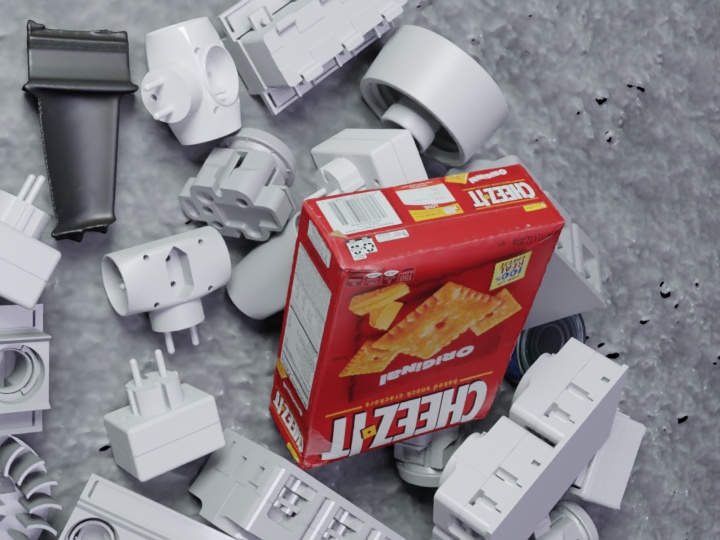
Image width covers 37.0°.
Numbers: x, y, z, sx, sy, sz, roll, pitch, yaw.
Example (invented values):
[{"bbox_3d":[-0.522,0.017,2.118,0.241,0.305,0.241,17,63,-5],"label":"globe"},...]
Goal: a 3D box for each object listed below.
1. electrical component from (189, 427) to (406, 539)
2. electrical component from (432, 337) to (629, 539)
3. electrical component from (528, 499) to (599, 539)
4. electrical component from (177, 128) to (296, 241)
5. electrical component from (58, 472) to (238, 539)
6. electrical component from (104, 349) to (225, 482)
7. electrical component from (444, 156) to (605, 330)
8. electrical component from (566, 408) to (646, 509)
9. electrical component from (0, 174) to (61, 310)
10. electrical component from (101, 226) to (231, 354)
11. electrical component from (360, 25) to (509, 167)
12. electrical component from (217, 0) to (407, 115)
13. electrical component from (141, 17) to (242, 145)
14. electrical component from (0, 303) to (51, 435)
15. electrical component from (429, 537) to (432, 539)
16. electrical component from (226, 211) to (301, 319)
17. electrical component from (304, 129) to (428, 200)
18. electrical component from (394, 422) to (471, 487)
[{"bbox_3d":[-0.042,0.188,0.791,0.150,0.089,0.061,40,75,-31],"label":"electrical component"},{"bbox_3d":[0.132,0.151,0.861,0.186,0.060,0.105,-43,150,-29],"label":"electrical component"},{"bbox_3d":[0.176,0.242,0.966,0.057,0.058,0.078,-26,111,-26],"label":"electrical component"},{"bbox_3d":[-0.079,-0.060,0.746,0.057,0.078,0.058,-65,151,-31],"label":"electrical component"},{"bbox_3d":[-0.141,0.196,0.719,0.121,0.063,0.078,27,81,-8],"label":"electrical component"},{"bbox_3d":[-0.139,0.093,0.739,0.066,0.047,0.076,-20,107,-30],"label":"electrical component"},{"bbox_3d":[0.120,-0.019,0.852,0.150,0.089,0.061,39,42,-42],"label":"electrical component"},{"bbox_3d":[0.208,0.158,0.973,0.061,0.062,0.096,24,83,-34],"label":"electrical component"},{"bbox_3d":[-0.213,-0.024,0.650,0.047,0.083,0.075,32,78,-33],"label":"electrical component"},{"bbox_3d":[-0.129,0.017,0.737,0.077,0.043,0.079,-18,106,-31],"label":"electrical component"},{"bbox_3d":[0.049,-0.123,0.803,0.108,0.108,0.060,44,78,-30],"label":"electrical component"},{"bbox_3d":[-0.030,-0.177,0.765,0.121,0.063,0.078,-41,117,-23],"label":"electrical component"},{"bbox_3d":[-0.118,-0.121,0.713,0.079,0.044,0.077,-48,126,-58],"label":"electrical component"},{"bbox_3d":[-0.223,0.059,0.667,0.042,0.064,0.081,-1,98,-35],"label":"electrical component"},{"bbox_3d":[0.109,0.272,0.921,0.079,0.063,0.121,-34,114,-26],"label":"electrical component"},{"bbox_3d":[-0.050,-0.012,0.774,0.043,0.077,0.079,44,32,-13],"label":"electrical component"},{"bbox_3d":[-0.007,-0.066,0.784,0.076,0.083,0.047,-34,114,-26],"label":"electrical component"},{"bbox_3d":[0.058,0.139,0.869,0.078,0.058,0.057,-17,111,-56],"label":"electrical component"}]
